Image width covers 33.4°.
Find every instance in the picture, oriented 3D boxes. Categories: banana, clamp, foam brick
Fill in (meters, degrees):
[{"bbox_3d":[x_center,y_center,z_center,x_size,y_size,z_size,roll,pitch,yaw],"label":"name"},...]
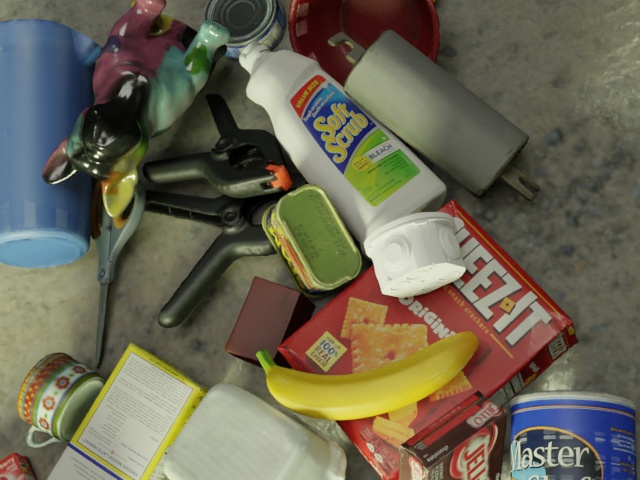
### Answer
[{"bbox_3d":[0.037,0.117,0.904,0.198,0.037,0.069,-5,70,14],"label":"banana"},{"bbox_3d":[-0.102,-0.080,1.079,0.120,0.039,0.172,-49,46,-8],"label":"clamp"},{"bbox_3d":[-0.047,0.083,1.017,0.053,0.051,0.078,18,76,21],"label":"foam brick"},{"bbox_3d":[-0.092,-0.022,1.078,0.210,0.036,0.165,-28,58,2],"label":"clamp"}]

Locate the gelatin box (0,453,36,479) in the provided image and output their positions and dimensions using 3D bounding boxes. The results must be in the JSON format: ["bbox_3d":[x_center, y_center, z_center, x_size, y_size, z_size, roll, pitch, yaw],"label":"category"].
[{"bbox_3d":[-0.316,0.263,1.042,0.089,0.030,0.073,-32,64,3],"label":"gelatin box"}]

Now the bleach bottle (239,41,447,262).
[{"bbox_3d":[0.004,-0.100,1.038,0.102,0.068,0.251,-35,70,-23],"label":"bleach bottle"}]

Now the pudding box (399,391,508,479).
[{"bbox_3d":[0.109,0.190,0.879,0.089,0.113,0.039,-28,48,-26],"label":"pudding box"}]

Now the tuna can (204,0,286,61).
[{"bbox_3d":[-0.082,-0.240,1.159,0.086,0.033,0.086,-6,69,15],"label":"tuna can"}]

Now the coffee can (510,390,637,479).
[{"bbox_3d":[0.205,0.201,0.866,0.103,0.102,0.140,-2,70,16],"label":"coffee can"}]

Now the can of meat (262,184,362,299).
[{"bbox_3d":[-0.007,0.001,0.996,0.057,0.084,0.102,-29,89,-11],"label":"can of meat"}]

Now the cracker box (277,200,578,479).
[{"bbox_3d":[0.095,0.093,0.958,0.213,0.072,0.164,-41,64,-2],"label":"cracker box"}]

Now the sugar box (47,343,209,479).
[{"bbox_3d":[-0.185,0.198,1.020,0.093,0.048,0.176,28,83,24],"label":"sugar box"}]

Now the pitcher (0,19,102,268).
[{"bbox_3d":[-0.309,-0.097,1.128,0.144,0.149,0.243,4,69,-26],"label":"pitcher"}]

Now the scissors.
[{"bbox_3d":[-0.207,0.022,1.091,0.096,0.016,0.202,-28,60,38],"label":"scissors"}]

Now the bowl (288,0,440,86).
[{"bbox_3d":[0.051,-0.215,1.071,0.162,0.055,0.162,11,119,21],"label":"bowl"}]

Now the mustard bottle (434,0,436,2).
[{"bbox_3d":[0.086,-0.339,1.132,0.096,0.058,0.191,2,70,20],"label":"mustard bottle"}]
